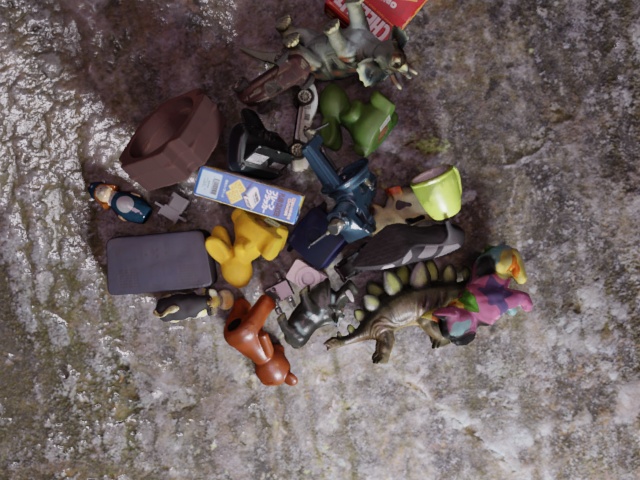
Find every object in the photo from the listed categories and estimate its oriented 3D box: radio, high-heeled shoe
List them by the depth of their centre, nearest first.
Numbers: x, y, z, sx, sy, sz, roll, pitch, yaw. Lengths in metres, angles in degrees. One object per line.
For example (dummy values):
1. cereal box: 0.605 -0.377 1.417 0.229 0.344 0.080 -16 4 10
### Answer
1. high-heeled shoe: 0.193 0.023 1.151 0.249 0.145 0.086 -22 62 5
2. radio: -0.354 0.048 1.201 0.230 0.073 0.131 -6 92 -2

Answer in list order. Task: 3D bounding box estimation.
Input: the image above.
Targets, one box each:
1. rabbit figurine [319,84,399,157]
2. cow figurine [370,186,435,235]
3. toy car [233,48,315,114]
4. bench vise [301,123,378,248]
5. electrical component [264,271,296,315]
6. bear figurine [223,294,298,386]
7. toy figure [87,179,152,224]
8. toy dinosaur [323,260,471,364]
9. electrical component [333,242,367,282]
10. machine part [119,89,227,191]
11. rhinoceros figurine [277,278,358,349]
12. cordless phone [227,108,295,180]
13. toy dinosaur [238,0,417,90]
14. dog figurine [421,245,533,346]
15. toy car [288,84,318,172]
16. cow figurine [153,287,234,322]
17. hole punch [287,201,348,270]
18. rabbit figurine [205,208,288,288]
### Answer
1. rabbit figurine: 0.066 -0.267 1.185 0.170 0.121 0.159 36 99 16
2. cow figurine: 0.186 -0.060 1.195 0.195 0.085 0.127 -14 91 -4
3. toy car: -0.102 -0.329 1.138 0.089 0.202 0.053 37 51 -35
4. bench vise: 0.031 -0.118 1.109 0.240 0.129 0.224 54 50 -16
5. electrical component: -0.095 0.120 1.230 0.063 0.021 0.094 -26 93 2
6. bear figurine: -0.122 0.233 1.201 0.195 0.120 0.132 49 47 -27
7. toy figure: -0.453 -0.090 1.203 0.154 0.057 0.064 27 54 0
8. toy dinosaur: 0.225 0.143 1.194 0.472 0.105 0.198 -17 88 -10
9. electrical component: 0.094 0.039 1.179 0.119 0.075 0.047 -32 93 29
10. machine part: -0.303 -0.206 1.115 0.201 0.201 0.087 -9 137 34
11. rhinoceros figurine: -0.005 0.148 1.141 0.190 0.073 0.112 -41 83 -6
12. cordless phone: -0.147 -0.222 1.134 0.089 0.146 0.184 -41 61 29
13. toy dinosaur: 0.026 -0.393 1.140 0.192 0.405 0.131 47 60 -42
14. dog figurine: 0.318 0.114 1.119 0.219 0.108 0.191 -9 82 -12
15. toy car: -0.036 -0.251 1.185 0.056 0.073 0.201 7 93 -8
16. cow figurine: -0.279 0.141 1.193 0.167 0.098 0.068 -11 86 1
17. hole punch: -0.002 -0.004 1.194 0.116 0.092 0.142 39 96 2
18. rabbit figurine: -0.171 0.025 1.182 0.162 0.122 0.173 24 111 -8
